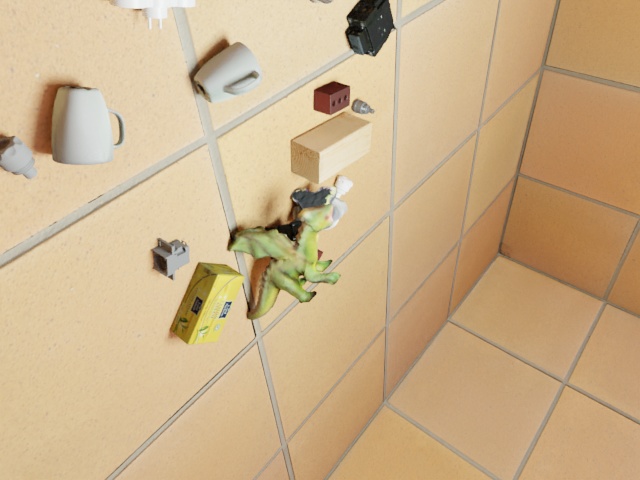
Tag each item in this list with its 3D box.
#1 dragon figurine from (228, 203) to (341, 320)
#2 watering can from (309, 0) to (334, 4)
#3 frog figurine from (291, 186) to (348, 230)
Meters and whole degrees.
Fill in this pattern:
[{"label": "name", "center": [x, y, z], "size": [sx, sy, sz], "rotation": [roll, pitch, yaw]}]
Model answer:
[{"label": "dragon figurine", "center": [-0.107, 0.051, 1.213], "size": [0.405, 0.125, 0.240], "rotation": [-35, 118, 25]}, {"label": "watering can", "center": [0.014, -0.566, 0.922], "size": [0.224, 0.104, 0.347], "rotation": [-65, 173, 3]}, {"label": "frog figurine", "center": [0.004, -0.067, 1.339], "size": [0.137, 0.125, 0.157], "rotation": [-26, 156, 2]}]
